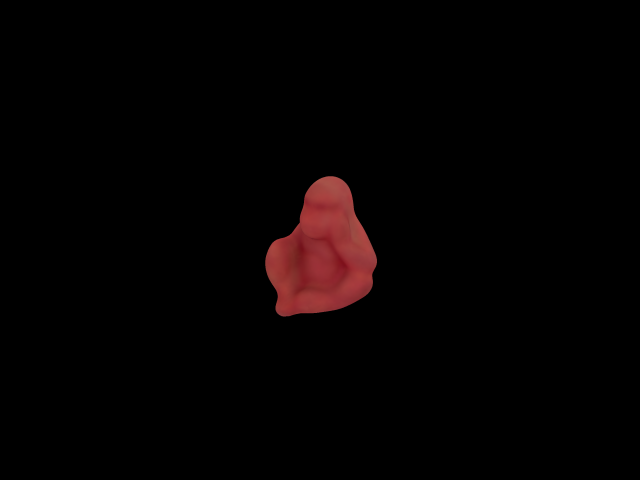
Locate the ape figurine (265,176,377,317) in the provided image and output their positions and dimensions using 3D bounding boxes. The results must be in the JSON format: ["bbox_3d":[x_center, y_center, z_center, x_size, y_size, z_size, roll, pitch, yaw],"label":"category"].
[{"bbox_3d":[0.004,0.001,0.400,0.077,0.092,0.076,11,21,30],"label":"ape figurine"}]
